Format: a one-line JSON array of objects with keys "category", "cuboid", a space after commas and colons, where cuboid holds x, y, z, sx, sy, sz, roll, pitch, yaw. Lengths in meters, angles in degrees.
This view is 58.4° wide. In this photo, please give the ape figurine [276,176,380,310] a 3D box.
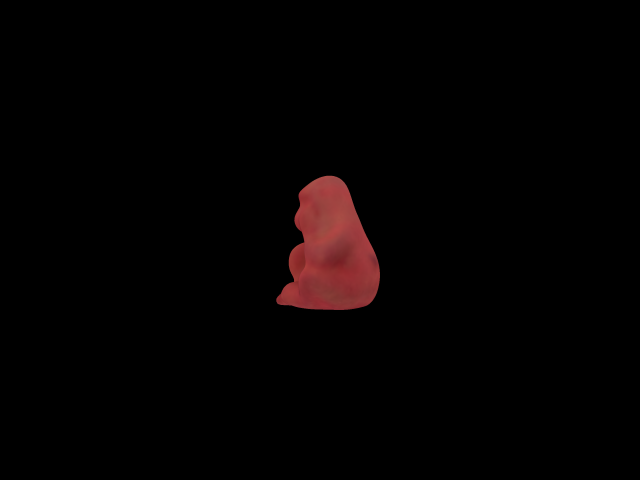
[{"category": "ape figurine", "cuboid": [0.004, 0.001, 0.400, 0.076, 0.092, 0.078, 0, 0, 9]}]
